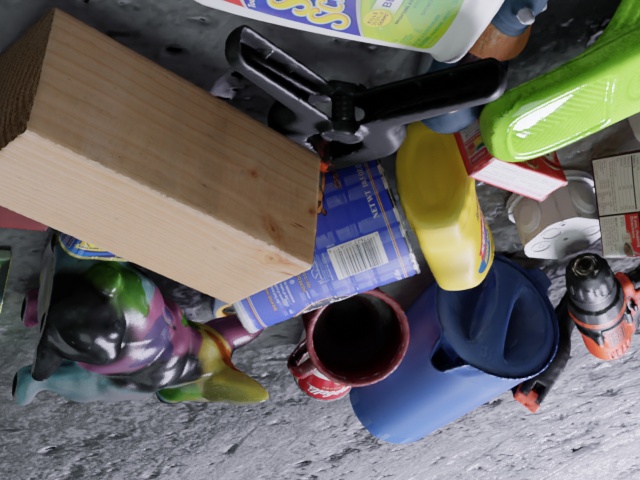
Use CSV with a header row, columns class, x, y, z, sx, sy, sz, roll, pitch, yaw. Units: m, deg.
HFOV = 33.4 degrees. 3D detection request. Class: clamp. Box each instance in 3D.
class,x,y,z,sx,sy,sz,roll,pitch,yaw
clamp,0.007,-0.087,0.695,0.164,0.036,0.210,9,168,-13
clamp,0.237,0.099,1.086,0.039,0.171,0.120,29,129,-3

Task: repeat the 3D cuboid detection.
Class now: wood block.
class,x,y,z,sx,sy,sz,roll,pitch,yaw
wood block,-0.106,-0.045,0.672,0.205,0.090,0.091,26,144,-34

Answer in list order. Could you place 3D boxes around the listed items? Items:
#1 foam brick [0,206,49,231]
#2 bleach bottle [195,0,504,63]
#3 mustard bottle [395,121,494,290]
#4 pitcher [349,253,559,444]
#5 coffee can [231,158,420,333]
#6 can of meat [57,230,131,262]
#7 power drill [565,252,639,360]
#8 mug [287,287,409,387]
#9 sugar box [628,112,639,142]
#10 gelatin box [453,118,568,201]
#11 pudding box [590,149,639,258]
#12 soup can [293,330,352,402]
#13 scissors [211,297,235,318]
class,x,y,z,sx,sy,sz,roll,pitch,yaw
foam brick,-0.199,-0.049,0.717,0.051,0.053,0.078,6,148,-31
bleach bottle,-0.022,-0.157,0.587,0.250,0.068,0.103,2,152,-20
mustard bottle,0.106,-0.013,0.862,0.058,0.096,0.191,-9,153,12
pitcher,0.131,0.117,1.095,0.149,0.145,0.243,12,148,-19
coffee can,-0.005,0.001,0.825,0.140,0.103,0.102,-20,151,4
can of meat,-0.134,-0.025,0.783,0.101,0.057,0.084,5,148,-30
power drill,0.311,0.021,0.992,0.187,0.057,0.184,-36,148,0
mug,0.019,0.085,0.980,0.117,0.081,0.093,-40,105,2
sugar box,0.332,-0.123,0.813,0.176,0.048,0.093,-10,152,-7
gelatin box,0.138,-0.074,0.790,0.089,0.073,0.030,13,142,-39
pudding box,0.277,-0.032,0.863,0.039,0.090,0.114,-6,180,-36
soup can,0.012,0.113,1.082,0.068,0.068,0.102,-6,150,-14
scissors,-0.105,0.044,0.962,0.201,0.016,0.096,13,142,-39
